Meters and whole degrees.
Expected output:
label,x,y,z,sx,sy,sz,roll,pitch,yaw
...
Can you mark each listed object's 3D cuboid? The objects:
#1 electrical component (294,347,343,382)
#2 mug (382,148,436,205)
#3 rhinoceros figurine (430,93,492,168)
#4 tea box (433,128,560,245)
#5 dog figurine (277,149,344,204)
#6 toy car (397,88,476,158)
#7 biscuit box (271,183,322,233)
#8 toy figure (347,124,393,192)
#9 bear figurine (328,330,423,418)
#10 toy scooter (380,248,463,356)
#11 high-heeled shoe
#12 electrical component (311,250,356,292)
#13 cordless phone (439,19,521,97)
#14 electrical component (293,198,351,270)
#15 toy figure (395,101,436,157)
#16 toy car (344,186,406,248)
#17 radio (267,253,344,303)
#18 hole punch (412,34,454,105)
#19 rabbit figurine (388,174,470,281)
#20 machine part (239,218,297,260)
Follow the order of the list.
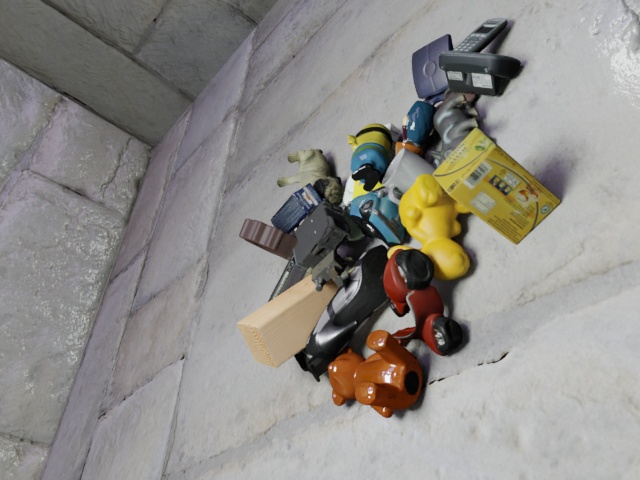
label,x,y,z,sx,sy,sz,roll,pitch,yaw
electrical component,0.014,0.211,1.045,0.119,0.047,0.075,-38,25,-21
mug,0.180,-0.106,1.014,0.109,0.107,0.080,-68,7,-31
rhinoceros figurine,0.255,-0.180,0.995,0.112,0.073,0.190,-25,53,30
tea box,0.265,-0.078,0.806,0.098,0.169,0.068,-47,33,19
dog figurine,0.008,-0.165,1.378,0.191,0.121,0.172,11,76,45
toy car,0.236,-0.241,1.123,0.202,0.053,0.089,-44,29,27
biscuit box,-0.062,-0.070,1.344,0.059,0.063,0.202,-36,-1,-27
toy figure,0.108,-0.173,1.107,0.089,0.082,0.180,-16,32,17
bear figurine,0.068,0.218,0.888,0.196,0.131,0.120,-6,60,48
toy scooter,0.148,0.111,0.882,0.135,0.075,0.184,-47,62,53
high-heeled shoe,0.056,0.117,1.027,0.145,0.086,0.249,-39,13,43
electrical component,0.025,0.058,1.016,0.078,0.045,0.102,-47,13,10
cordless phone,0.339,-0.374,1.056,0.184,0.088,0.147,-47,42,-18
electrical component,-0.002,-0.003,1.107,0.134,0.058,0.115,-52,27,21
toy figure,0.188,-0.199,1.077,0.058,0.064,0.154,-5,-64,-76
toy car,0.127,-0.058,1.081,0.103,0.109,0.162,-44,21,-7
radio,-0.046,0.124,1.200,0.229,0.073,0.131,-62,29,-5
hole punch,0.259,-0.367,1.167,0.142,0.092,0.116,-13,57,48
rabbit figurine,0.191,-0.004,0.920,0.162,0.122,0.173,-40,53,36
machine part,-0.113,0.005,1.318,0.179,0.179,0.056,14,78,60
